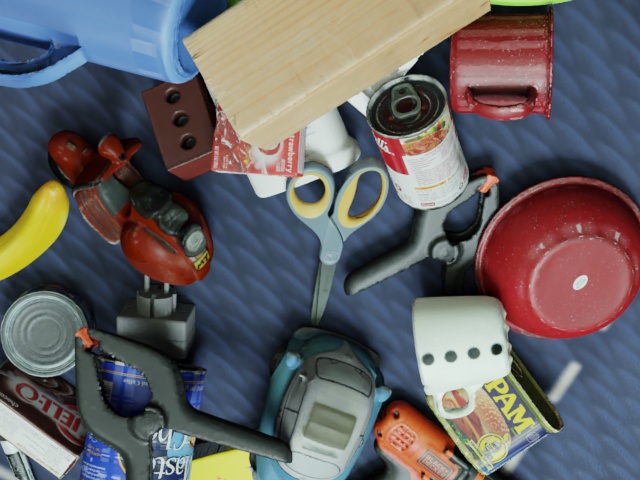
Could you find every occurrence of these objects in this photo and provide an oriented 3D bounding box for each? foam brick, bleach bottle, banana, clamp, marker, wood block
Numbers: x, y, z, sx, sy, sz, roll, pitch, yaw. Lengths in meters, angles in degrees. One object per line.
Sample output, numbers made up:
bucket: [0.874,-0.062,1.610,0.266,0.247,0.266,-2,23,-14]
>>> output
foam brick: [-0.113,-0.099,0.929,0.053,0.051,0.078,-22,78,9]
bleach bottle: [-0.057,-0.168,0.912,0.103,0.068,0.251,-20,103,12]
banana: [-0.285,0.002,0.981,0.198,0.069,0.037,-29,72,27]
clamp: [-0.135,0.156,0.921,0.164,0.036,0.210,-30,84,-6]
marker: [-0.298,0.254,1.093,0.020,0.020,0.121,-13,106,9]
clamp: [0.100,0.006,0.963,0.120,0.039,0.171,17,108,-15]
wood block: [0.015,-0.161,0.797,0.206,0.090,0.091,-31,84,9]

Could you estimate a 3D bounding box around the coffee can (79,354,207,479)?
coffee can: [-0.166,0.183,0.990,0.103,0.103,0.140,8,86,3]

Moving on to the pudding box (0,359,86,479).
pudding box: [-0.269,0.165,1.024,0.113,0.090,0.039,36,108,-6]

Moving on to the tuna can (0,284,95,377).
tuna can: [-0.259,0.087,1.017,0.086,0.034,0.086,0,96,-4]

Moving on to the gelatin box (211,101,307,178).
gelatin box: [-0.048,-0.098,0.871,0.073,0.030,0.089,5,93,11]

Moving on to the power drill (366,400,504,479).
power drill: [0.089,0.270,1.044,0.184,0.057,0.188,39,104,-4]

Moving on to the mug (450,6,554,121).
mug: [0.149,-0.137,0.877,0.081,0.117,0.093,1,137,10]

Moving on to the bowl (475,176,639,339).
bowl: [0.221,0.028,0.935,0.162,0.055,0.162,-2,114,-5]

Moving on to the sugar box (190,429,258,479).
sugar box: [-0.099,0.247,1.058,0.176,0.048,0.093,-18,104,9]

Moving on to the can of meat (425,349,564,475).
can of meat: [0.159,0.155,0.987,0.084,0.057,0.102,-39,77,18]

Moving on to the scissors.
scissors: [-0.006,0.001,0.943,0.096,0.016,0.202,15,129,-19]

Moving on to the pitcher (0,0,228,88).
pitcher: [-0.205,-0.198,0.846,0.243,0.144,0.149,19,115,13]

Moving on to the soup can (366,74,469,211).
soup can: [0.085,-0.081,0.900,0.068,0.068,0.102,-16,141,10]
